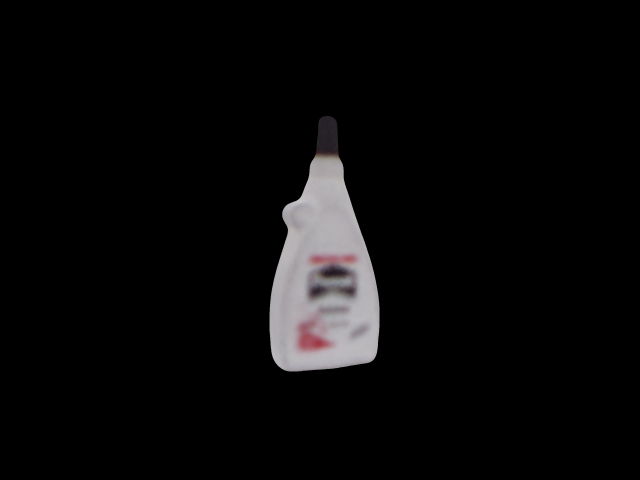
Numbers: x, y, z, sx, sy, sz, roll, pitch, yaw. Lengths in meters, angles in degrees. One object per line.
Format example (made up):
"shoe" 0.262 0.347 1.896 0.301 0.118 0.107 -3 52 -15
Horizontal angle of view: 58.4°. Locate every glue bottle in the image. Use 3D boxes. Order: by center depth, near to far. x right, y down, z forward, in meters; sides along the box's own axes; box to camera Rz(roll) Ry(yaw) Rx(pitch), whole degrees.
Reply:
"glue bottle" 0.004 0.001 0.400 0.078 0.173 0.037 -2 5 -23
